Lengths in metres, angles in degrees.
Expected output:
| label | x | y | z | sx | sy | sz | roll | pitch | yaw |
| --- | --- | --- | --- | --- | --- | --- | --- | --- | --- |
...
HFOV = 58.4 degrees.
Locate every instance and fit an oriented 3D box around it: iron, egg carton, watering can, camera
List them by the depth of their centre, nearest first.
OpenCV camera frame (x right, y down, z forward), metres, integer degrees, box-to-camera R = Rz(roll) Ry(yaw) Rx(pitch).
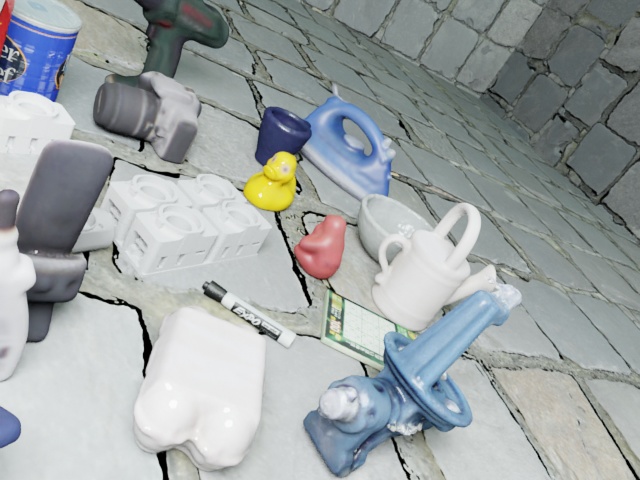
| label | x | y | z | sx | sy | sz | roll | pitch | yaw |
| --- | --- | --- | --- | --- | --- | --- | --- | --- | --- |
| egg carton | -0.102 | 0.126 | 0.506 | 0.107 | 0.069 | 0.150 | 25 | 28 | -17 |
| watering can | 0.172 | 0.032 | 0.827 | 0.173 | 0.194 | 0.100 | 14 | 32 | -34 |
| camera | -0.256 | -0.200 | 0.844 | 0.137 | 0.100 | 0.143 | 10 | 35 | -39 |
| iron | 0.071 | -0.187 | 1.139 | 0.257 | 0.141 | 0.119 | 44 | 28 | 19 |

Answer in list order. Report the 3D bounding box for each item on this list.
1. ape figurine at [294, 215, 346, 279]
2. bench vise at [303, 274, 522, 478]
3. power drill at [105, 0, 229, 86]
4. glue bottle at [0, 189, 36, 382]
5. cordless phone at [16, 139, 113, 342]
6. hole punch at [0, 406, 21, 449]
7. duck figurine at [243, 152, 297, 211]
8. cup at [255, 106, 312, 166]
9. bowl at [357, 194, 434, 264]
| label | x | y | z | sx | sy | sz | roll | pitch | yaw |
| --- | --- | --- | --- | --- | --- | --- | --- | --- | --- |
| ape figurine | 0.007 | 0.003 | 0.807 | 0.078 | 0.092 | 0.076 | 12 | 34 | -37 |
| bench vise | 0.100 | 0.134 | 0.549 | 0.121 | 0.219 | 0.208 | 42 | 28 | 17 |
| power drill | -0.264 | -0.323 | 0.920 | 0.230 | 0.208 | 0.075 | -1 | 42 | -49 |
| glue bottle | -0.234 | 0.035 | 0.396 | 0.078 | 0.173 | 0.037 | 6 | 37 | -43 |
| cordless phone | -0.249 | -0.012 | 0.444 | 0.148 | 0.185 | 0.094 | 4 | 39 | -44 |
| hole punch | -0.249 | 0.122 | 0.327 | 0.101 | 0.091 | 0.109 | 41 | 28 | 16 |
| duck figurine | -0.065 | -0.100 | 0.905 | 0.077 | 0.086 | 0.105 | 41 | 27 | 15 |
| cup | -0.067 | -0.176 | 1.019 | 0.091 | 0.095 | 0.118 | 42 | 28 | 16 |
| bowl | 0.124 | 0.001 | 0.959 | 0.168 | 0.074 | 0.167 | 26 | 28 | -14 |
